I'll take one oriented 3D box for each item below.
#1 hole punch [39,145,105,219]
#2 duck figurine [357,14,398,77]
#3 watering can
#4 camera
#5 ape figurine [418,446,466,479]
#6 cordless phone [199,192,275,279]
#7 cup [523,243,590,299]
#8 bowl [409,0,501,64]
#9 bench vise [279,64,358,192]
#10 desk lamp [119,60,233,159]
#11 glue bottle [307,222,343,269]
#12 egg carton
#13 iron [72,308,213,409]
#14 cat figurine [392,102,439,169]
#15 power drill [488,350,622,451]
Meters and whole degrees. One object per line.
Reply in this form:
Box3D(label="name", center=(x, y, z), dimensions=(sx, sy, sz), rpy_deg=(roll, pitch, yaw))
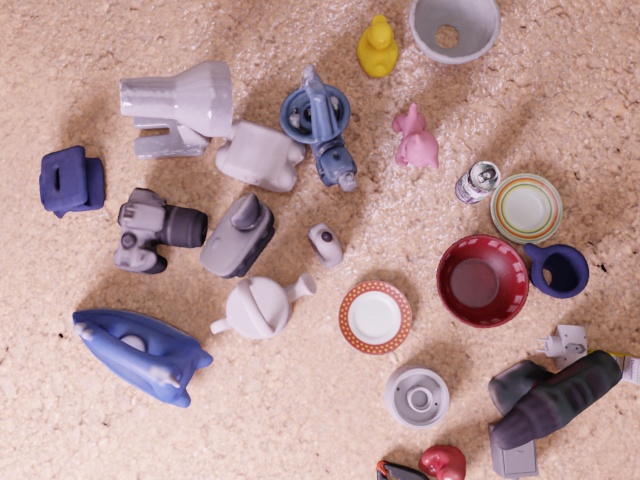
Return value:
Box3D(label="hole punch", center=(-0.435, -0.100, 0.987), dimensions=(0.101, 0.091, 0.109), rpy_deg=(-7, 82, -2))
Box3D(label="duck figurine", center=(0.108, -0.357, 1.043), dimensions=(0.077, 0.086, 0.104), rpy_deg=(-1, 82, -2))
Box3D(label="watering can", center=(-0.092, 0.103, 0.915), dimensions=(0.101, 0.194, 0.173), rpy_deg=(43, 83, 5))
Box3D(label="camera", center=(-0.268, -0.011, 0.974), dimensions=(0.137, 0.101, 0.143), rpy_deg=(8, 81, 0))
Box3D(label="ape figurine", center=(0.208, 0.377, 0.935), dimensions=(0.076, 0.092, 0.078), rpy_deg=(-24, 83, -5))
Box3D(label="cordless phone", center=(-0.141, -0.012, 0.935), dimensions=(0.094, 0.185, 0.148), rpy_deg=(30, 82, 3))
Box3D(label="cup", center=(0.388, 0.050, 0.986), dimensions=(0.117, 0.095, 0.092), rpy_deg=(37, 82, 4))
Box3D(label="bowl", center=(0.242, -0.392, 1.058), dimensions=(0.167, 0.074, 0.167), rpy_deg=(0, 82, -1))
Box3D(label="bench vise", center=(0.017, -0.191, 0.948), dimensions=(0.121, 0.219, 0.207), rpy_deg=(-43, 85, -7))
Box3D(label="desk lamp", center=(-0.233, -0.211, 0.947), dimensions=(0.203, 0.213, 0.118), rpy_deg=(-6, 82, -2))
Box3D(label="glue bottle", center=(0.009, 0.003, 0.943), dimensions=(0.037, 0.173, 0.078), rpy_deg=(-34, 84, -6))
Box3D(label="egg carton", center=(-0.105, -0.149, 1.015), dimensions=(0.150, 0.069, 0.107), rpy_deg=(18, 82, 1))
Box3D(label="iron", center=(-0.312, 0.177, 0.925), dimensions=(0.258, 0.141, 0.119), rpy_deg=(26, 82, 2))
Box3D(label="cat figurine", center=(0.170, -0.177, 1.002), dimensions=(0.067, 0.117, 0.128), rpy_deg=(-6, 82, -2))
Box3D(label="power drill", center=(0.343, 0.247, 0.899), dimensions=(0.229, 0.208, 0.075), rpy_deg=(-29, 83, -5))
